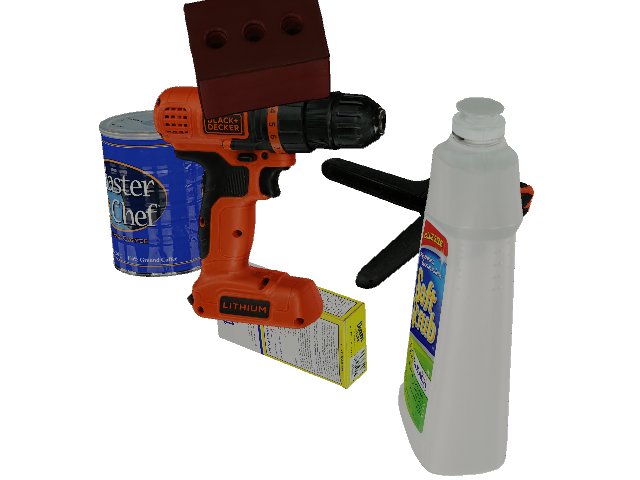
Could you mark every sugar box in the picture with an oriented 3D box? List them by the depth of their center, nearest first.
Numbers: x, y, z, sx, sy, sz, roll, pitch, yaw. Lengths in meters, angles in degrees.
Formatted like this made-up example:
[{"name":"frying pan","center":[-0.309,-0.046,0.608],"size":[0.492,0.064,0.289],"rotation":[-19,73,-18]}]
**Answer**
[{"name":"sugar box","center":[-0.034,0.086,1.150],"size":[0.176,0.093,0.048],"rotation":[21,38,32]}]

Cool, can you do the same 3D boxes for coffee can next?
[{"name":"coffee can","center":[-0.156,-0.048,1.032],"size":[0.103,0.140,0.103],"rotation":[-2,19,0]}]

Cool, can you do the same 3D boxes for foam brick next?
[{"name":"foam brick","center":[-0.036,-0.110,0.621],"size":[0.078,0.053,0.051],"rotation":[-11,-18,-2]}]

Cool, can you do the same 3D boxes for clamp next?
[{"name":"clamp","center":[0.112,-0.022,1.059],"size":[0.210,0.164,0.036],"rotation":[-2,-40,-6]}]

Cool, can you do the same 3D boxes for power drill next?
[{"name":"power drill","center":[-0.038,-0.029,0.829],"size":[0.185,0.188,0.057],"rotation":[5,17,21]}]

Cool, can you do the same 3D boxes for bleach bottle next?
[{"name":"bleach bottle","center":[0.092,0.027,0.689],"size":[0.068,0.251,0.102],"rotation":[-4,30,-6]}]
